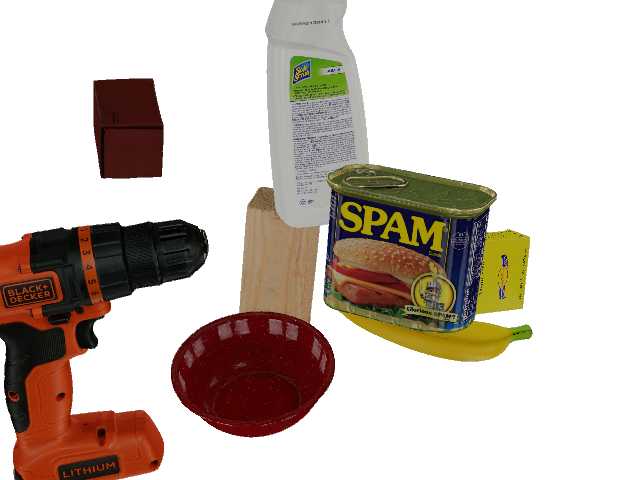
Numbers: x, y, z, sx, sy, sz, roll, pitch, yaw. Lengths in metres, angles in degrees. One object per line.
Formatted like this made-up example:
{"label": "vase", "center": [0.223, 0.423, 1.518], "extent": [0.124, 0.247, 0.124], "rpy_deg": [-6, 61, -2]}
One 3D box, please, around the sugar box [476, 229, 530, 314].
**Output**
{"label": "sugar box", "center": [0.162, 0.041, 1.247], "extent": [0.175, 0.093, 0.048], "rpy_deg": [-6, 16, -32]}

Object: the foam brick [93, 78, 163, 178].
{"label": "foam brick", "center": [-0.163, -0.095, 0.900], "extent": [0.053, 0.051, 0.078], "rpy_deg": [-3, 39, -14]}

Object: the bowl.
{"label": "bowl", "center": [-0.065, 0.142, 1.058], "extent": [0.162, 0.055, 0.162], "rpy_deg": [-2, 37, 2]}

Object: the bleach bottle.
{"label": "bleach bottle", "center": [0.000, -0.139, 1.010], "extent": [0.102, 0.251, 0.068], "rpy_deg": [-11, 31, -16]}

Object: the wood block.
{"label": "wood block", "center": [-0.056, 0.042, 1.455], "extent": [0.090, 0.206, 0.090], "rpy_deg": [9, 22, 6]}

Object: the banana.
{"label": "banana", "center": [0.079, 0.070, 0.930], "extent": [0.198, 0.037, 0.069], "rpy_deg": [16, 14, 26]}

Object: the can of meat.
{"label": "can of meat", "center": [0.052, 0.005, 0.665], "extent": [0.102, 0.084, 0.057], "rpy_deg": [13, 22, 23]}

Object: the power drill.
{"label": "power drill", "center": [-0.159, 0.077, 0.738], "extent": [0.184, 0.188, 0.057], "rpy_deg": [-9, 26, -6]}
